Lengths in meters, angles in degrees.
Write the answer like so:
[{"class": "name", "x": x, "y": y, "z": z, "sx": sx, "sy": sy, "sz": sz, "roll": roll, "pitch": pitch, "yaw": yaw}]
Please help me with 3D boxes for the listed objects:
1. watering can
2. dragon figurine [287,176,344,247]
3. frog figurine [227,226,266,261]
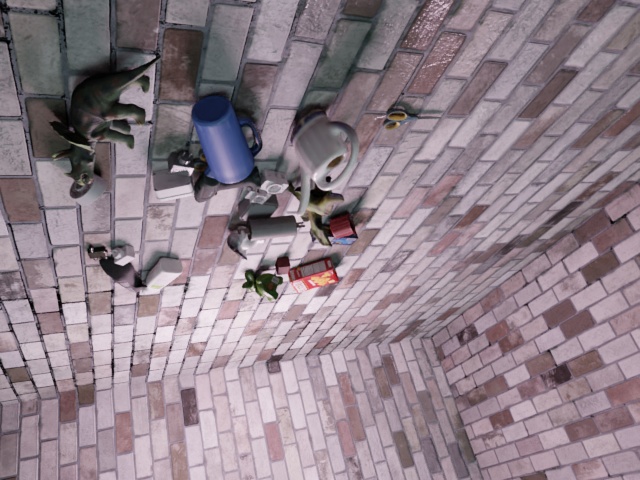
[{"class": "watering can", "x": -0.018, "y": -0.235, "z": 1.519, "sx": 0.105, "sy": 0.227, "sz": 0.341, "roll": -13, "pitch": 158, "yaw": -45}, {"class": "dragon figurine", "x": 0.005, "y": -0.087, "z": 1.730, "sx": 0.123, "sy": 0.415, "sz": 0.238, "roll": -25, "pitch": 116, "yaw": -15}, {"class": "frog figurine", "x": -0.271, "y": -0.013, "z": 1.956, "sx": 0.161, "sy": 0.124, "sz": 0.135, "roll": -51, "pitch": 143, "yaw": -11}]
